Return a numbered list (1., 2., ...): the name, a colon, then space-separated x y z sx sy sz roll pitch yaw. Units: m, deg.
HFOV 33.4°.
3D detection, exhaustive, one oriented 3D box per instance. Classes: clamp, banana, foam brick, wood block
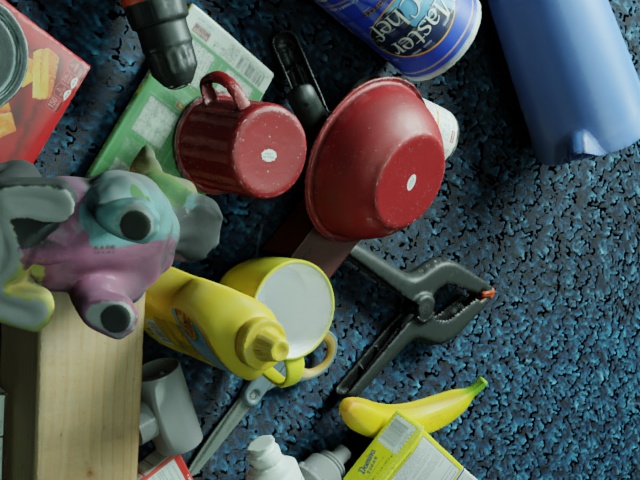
1. clamp: 0.095 0.079 1.113 0.209 0.036 0.164 -1 101 -35
2. banana: 0.089 0.179 1.118 0.197 0.037 0.070 -4 121 -38
3. clamp: 0.001 -0.099 0.972 0.039 0.120 0.171 -21 119 12
4. foam brick: -0.007 0.001 1.015 0.078 0.051 0.053 -51 122 -19
5. wood block: -0.204 0.130 0.868 0.090 0.091 0.206 -2 99 -36

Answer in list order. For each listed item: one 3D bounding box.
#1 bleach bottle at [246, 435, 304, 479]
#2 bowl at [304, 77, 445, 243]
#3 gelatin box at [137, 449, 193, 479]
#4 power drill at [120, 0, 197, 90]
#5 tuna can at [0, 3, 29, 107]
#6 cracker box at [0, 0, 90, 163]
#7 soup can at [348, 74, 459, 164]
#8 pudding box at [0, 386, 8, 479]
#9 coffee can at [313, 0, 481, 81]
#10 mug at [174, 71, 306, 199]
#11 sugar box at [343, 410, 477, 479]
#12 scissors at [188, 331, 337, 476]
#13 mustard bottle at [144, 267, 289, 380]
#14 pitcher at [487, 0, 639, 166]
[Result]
1. bleach bottle: -0.018 0.299 1.036 0.068 0.102 0.251 -15 108 9
2. bowl: 0.062 -0.062 0.960 0.161 0.055 0.162 -26 130 -35
3. gelatin box: -0.154 0.239 0.963 0.089 0.030 0.073 -36 119 -25
4. power drill: -0.087 -0.234 0.899 0.187 0.057 0.184 -23 104 -33
5. tuna can: -0.246 -0.128 0.734 0.085 0.034 0.086 -6 100 -35
6. cracker box: -0.296 -0.120 0.766 0.213 0.072 0.164 37 75 -34
7. soup can: 0.079 -0.113 1.047 0.102 0.069 0.068 19 87 -38
8. pudding box: -0.304 0.161 0.833 0.113 0.039 0.090 -1 99 -34
9. coffee can: 0.068 -0.228 0.996 0.140 0.103 0.103 32 79 -35
10. mug: -0.069 -0.090 0.915 0.093 0.082 0.117 -32 118 -30
11. sugar box: 0.101 0.255 1.117 0.093 0.048 0.176 -50 140 -8
12. scissors: -0.048 0.150 1.030 0.096 0.016 0.201 29 81 -29
13. mustard bottle: -0.086 0.070 0.880 0.058 0.192 0.096 -46 122 -21
14. pitcher: 0.256 -0.215 1.134 0.145 0.149 0.243 -30 113 -12
